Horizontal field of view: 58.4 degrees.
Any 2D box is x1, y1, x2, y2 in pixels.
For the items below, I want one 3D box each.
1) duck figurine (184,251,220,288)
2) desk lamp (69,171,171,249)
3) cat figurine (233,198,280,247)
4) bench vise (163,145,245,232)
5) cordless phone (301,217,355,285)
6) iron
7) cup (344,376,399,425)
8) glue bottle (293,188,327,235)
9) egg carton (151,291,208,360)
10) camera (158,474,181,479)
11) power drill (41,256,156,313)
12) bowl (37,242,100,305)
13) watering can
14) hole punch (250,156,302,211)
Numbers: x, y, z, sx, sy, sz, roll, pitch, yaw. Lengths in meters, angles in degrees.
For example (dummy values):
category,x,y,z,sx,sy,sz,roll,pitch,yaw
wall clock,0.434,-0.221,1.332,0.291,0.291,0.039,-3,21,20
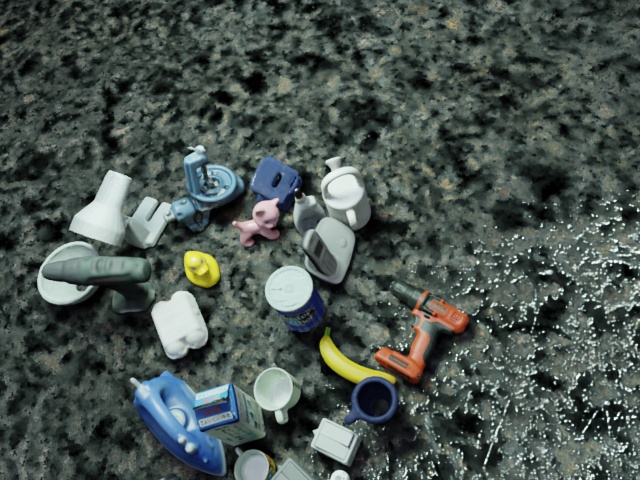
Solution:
category,x,y,z,sx,sy,sz,roll,pitch,yaw
duck figurine,-0.293,0.058,1.369,0.077,0.086,0.104,-42,63,-10
desk lamp,-0.483,-0.059,1.396,0.117,0.214,0.203,18,68,20
cat figurine,-0.147,-0.049,1.374,0.127,0.118,0.067,-18,61,3
bench vise,-0.290,-0.119,1.382,0.121,0.220,0.207,29,73,24
cordless phone,0.012,0.005,1.274,0.094,0.185,0.147,10,66,17
iron,-0.293,0.378,1.174,0.257,0.142,0.119,39,77,26
cup,0.103,0.335,1.138,0.118,0.095,0.091,-36,62,-7
glue bottle,-0.033,-0.073,1.330,0.078,0.173,0.037,-22,61,1
egg carton,-0.320,0.194,1.315,0.107,0.069,0.150,-30,61,-4
camera,-0.269,0.519,1.120,0.143,0.101,0.136,-39,62,-9
power drill,-0.483,0.098,1.319,0.229,0.209,0.075,-8,62,8
bowl,-0.605,0.093,1.424,0.167,0.075,0.167,-5,63,10
watering can,0.052,-0.112,1.320,0.101,0.194,0.172,-37,62,-8
hole punch,-0.108,-0.143,1.429,0.100,0.091,0.109,18,69,20
